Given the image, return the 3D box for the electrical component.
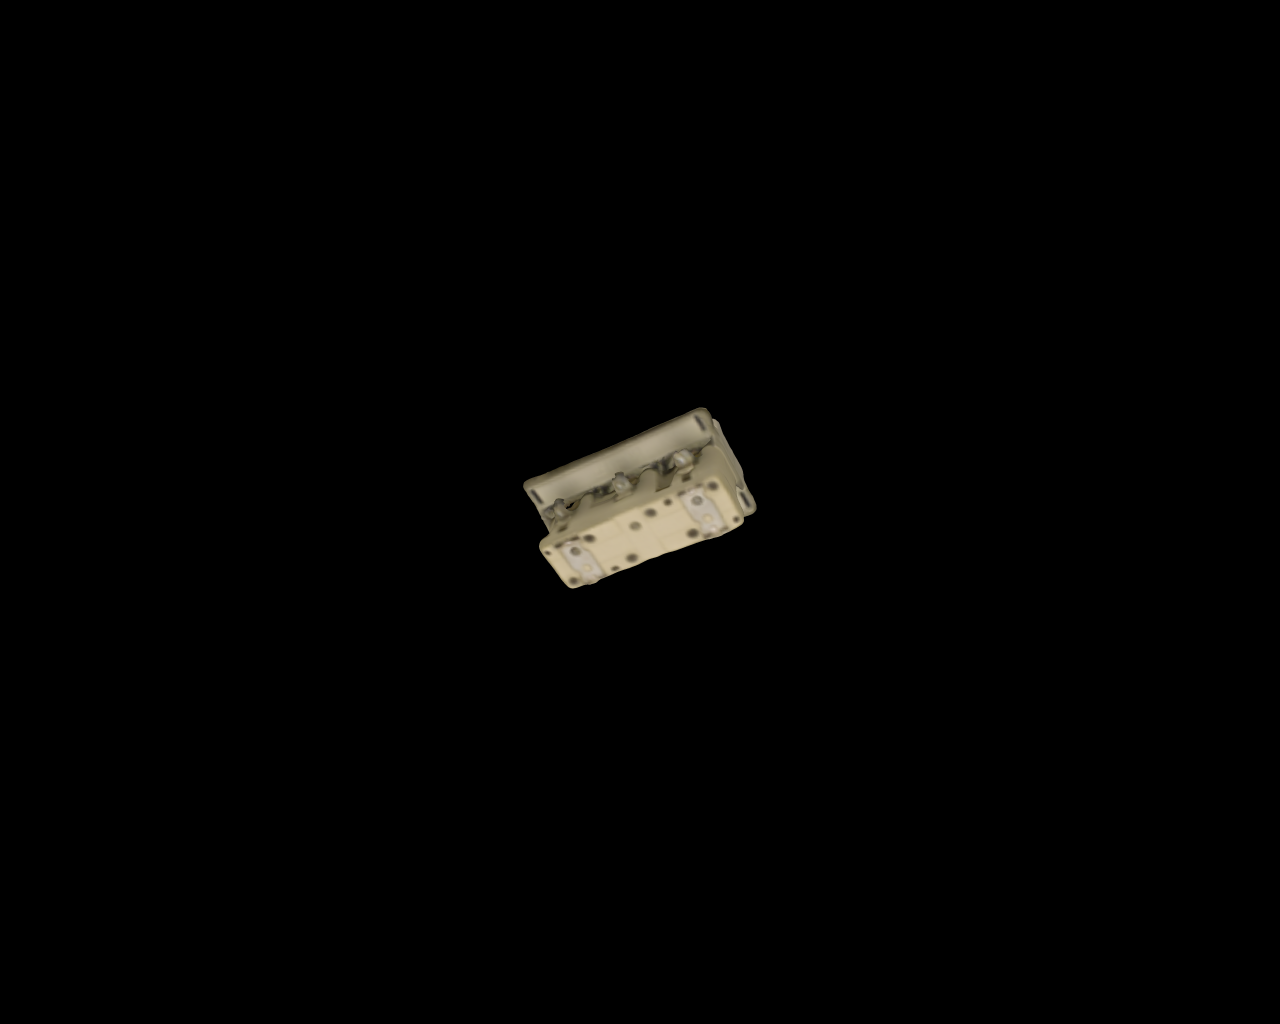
[{"bbox_3d":[0.001,-0.003,0.650,0.121,0.078,0.063,-21,34,15],"label":"electrical component"}]
